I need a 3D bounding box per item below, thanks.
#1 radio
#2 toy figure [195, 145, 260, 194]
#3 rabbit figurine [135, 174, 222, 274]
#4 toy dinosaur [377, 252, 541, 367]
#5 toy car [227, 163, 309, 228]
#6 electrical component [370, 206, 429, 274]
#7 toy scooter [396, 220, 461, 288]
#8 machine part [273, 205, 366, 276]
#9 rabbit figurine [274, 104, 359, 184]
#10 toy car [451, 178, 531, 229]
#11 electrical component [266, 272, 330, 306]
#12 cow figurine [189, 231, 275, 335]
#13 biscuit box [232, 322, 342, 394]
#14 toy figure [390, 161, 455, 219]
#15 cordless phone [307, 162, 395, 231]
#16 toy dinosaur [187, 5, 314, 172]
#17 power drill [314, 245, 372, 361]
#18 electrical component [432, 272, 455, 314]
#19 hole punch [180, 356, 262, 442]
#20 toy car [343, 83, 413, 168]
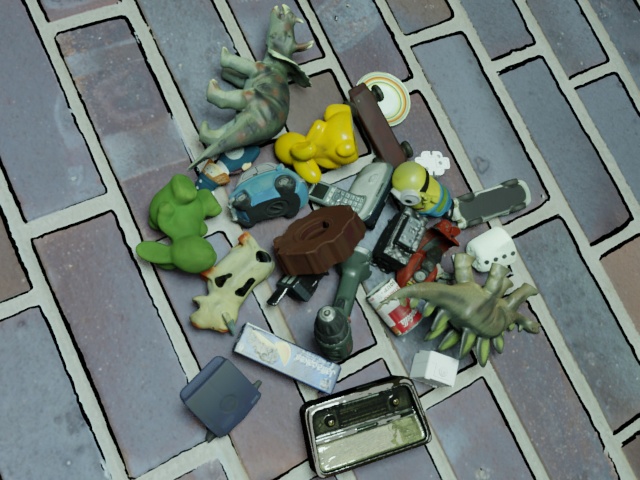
[{"bbox_3d":[0.081,0.343,1.010,0.230,0.073,0.131,-12,80,-16],"label":"radio"},{"bbox_3d":[-0.190,-0.148,1.075,0.154,0.064,0.057,-42,131,-19],"label":"toy figure"},{"bbox_3d":[-0.255,-0.010,0.976,0.159,0.121,0.170,-29,62,6],"label":"rabbit figurine"},{"bbox_3d":[0.290,0.132,1.032,0.471,0.105,0.198,24,84,-34],"label":"toy dinosaur"},{"bbox_3d":[-0.108,-0.097,1.065,0.162,0.109,0.103,-18,59,-5],"label":"toy car"},{"bbox_3d":[0.159,-0.001,1.077,0.058,0.134,0.115,28,71,-6],"label":"electrical component"},{"bbox_3d":[0.227,0.027,1.086,0.075,0.135,0.184,37,73,-4],"label":"toy scooter"},{"bbox_3d":[-0.002,-0.003,1.018,0.179,0.179,0.056,-35,116,-18],"label":"machine part"},{"bbox_3d":[-0.011,-0.182,1.090,0.173,0.121,0.162,-3,41,9],"label":"rabbit figurine"},{"bbox_3d":[0.375,-0.080,1.187,0.202,0.056,0.073,-17,87,-15],"label":"toy car"},{"bbox_3d":[-0.046,0.090,1.035,0.047,0.075,0.119,47,66,-23],"label":"electrical component"},{"bbox_3d":[-0.166,0.091,1.012,0.127,0.085,0.195,43,71,6],"label":"cow figurine"},{"bbox_3d":[-0.062,0.223,1.012,0.203,0.063,0.059,25,74,-6],"label":"biscuit box"},{"bbox_3d":[0.212,-0.098,1.104,0.180,0.082,0.089,18,62,-44],"label":"toy figure"},{"bbox_3d":[0.053,-0.111,1.116,0.184,0.088,0.146,23,72,12],"label":"cordless phone"},{"bbox_3d":[-0.121,-0.271,1.059,0.192,0.131,0.405,12,65,-4],"label":"toy dinosaur"},{"bbox_3d":[0.044,0.111,0.991,0.086,0.231,0.207,5,56,9],"label":"power drill"},{"bbox_3d":[0.255,0.117,1.117,0.078,0.045,0.102,36,72,-2],"label":"electrical component"},{"bbox_3d":[-0.176,0.280,0.961,0.116,0.092,0.142,46,68,-3],"label":"hole punch"},{"bbox_3d":[0.123,-0.237,1.153,0.089,0.053,0.202,-32,99,-3],"label":"toy car"}]
